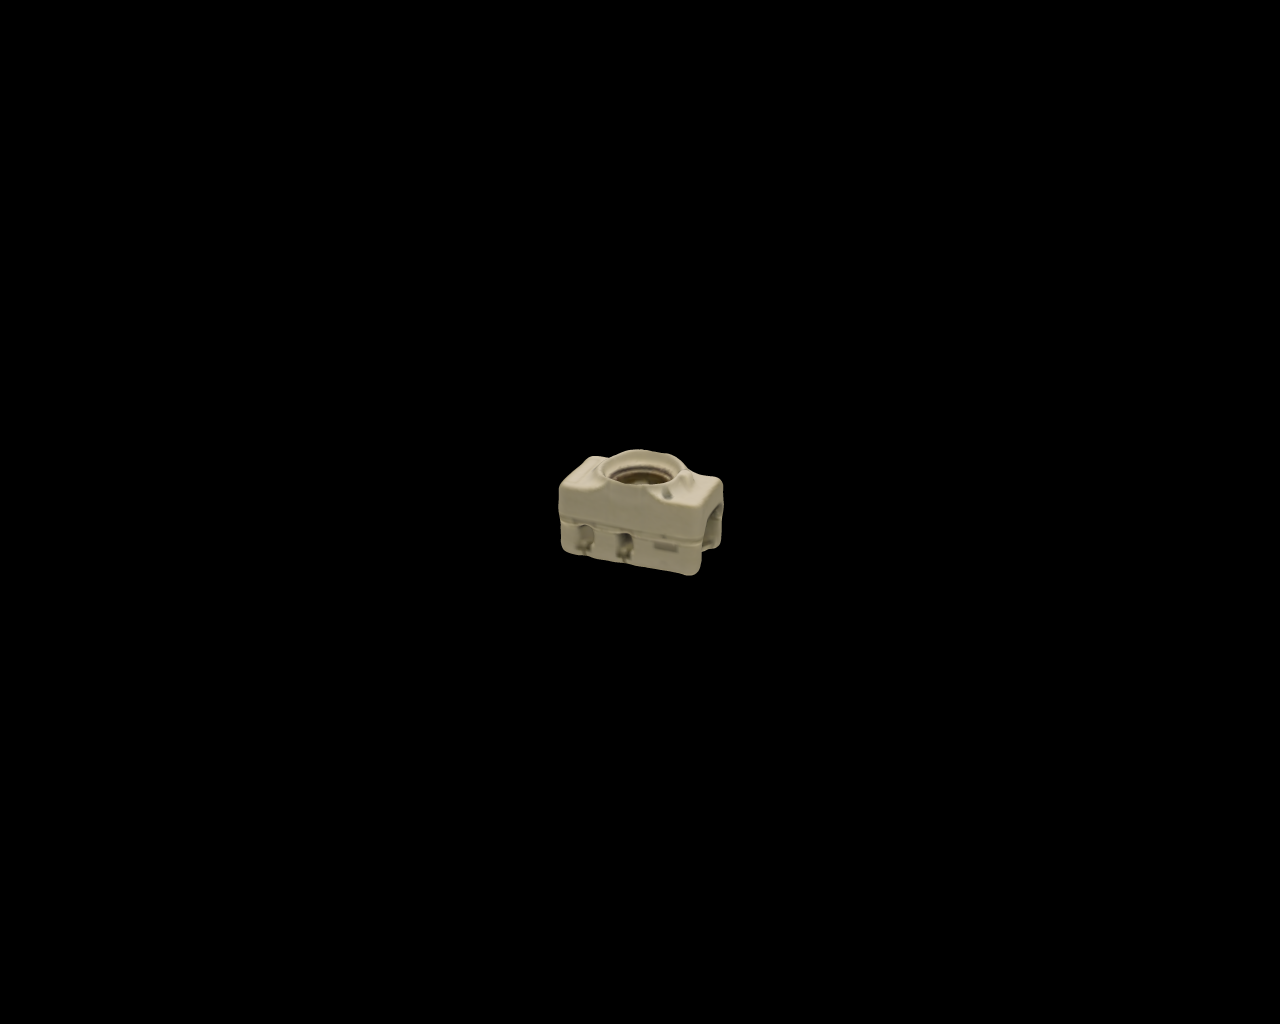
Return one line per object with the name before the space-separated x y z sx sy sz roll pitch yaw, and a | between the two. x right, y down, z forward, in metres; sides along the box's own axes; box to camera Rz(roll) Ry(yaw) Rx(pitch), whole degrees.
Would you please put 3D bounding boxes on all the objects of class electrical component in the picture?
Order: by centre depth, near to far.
electrical component | 0.001 -0.003 0.650 0.089 0.055 0.050 10 28 20
